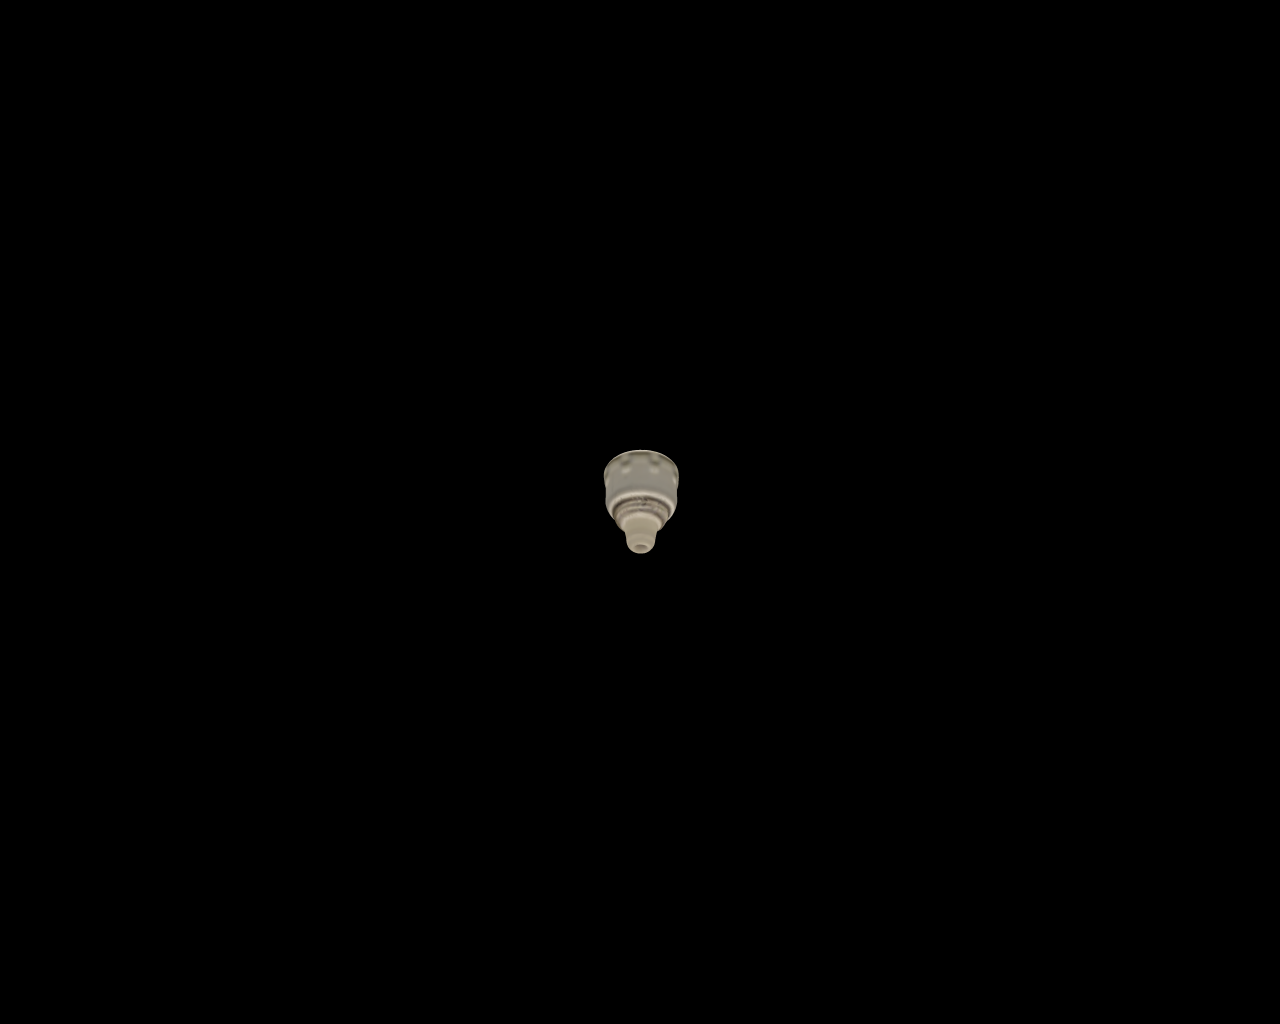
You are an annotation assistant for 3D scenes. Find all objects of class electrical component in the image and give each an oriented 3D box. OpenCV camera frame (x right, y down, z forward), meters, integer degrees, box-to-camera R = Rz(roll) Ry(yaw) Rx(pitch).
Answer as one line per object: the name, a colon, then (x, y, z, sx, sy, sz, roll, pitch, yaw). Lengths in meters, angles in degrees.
electrical component: (0.001, -0.003, 0.650, 0.048, 0.062, 0.048, 0, -35, 0)
